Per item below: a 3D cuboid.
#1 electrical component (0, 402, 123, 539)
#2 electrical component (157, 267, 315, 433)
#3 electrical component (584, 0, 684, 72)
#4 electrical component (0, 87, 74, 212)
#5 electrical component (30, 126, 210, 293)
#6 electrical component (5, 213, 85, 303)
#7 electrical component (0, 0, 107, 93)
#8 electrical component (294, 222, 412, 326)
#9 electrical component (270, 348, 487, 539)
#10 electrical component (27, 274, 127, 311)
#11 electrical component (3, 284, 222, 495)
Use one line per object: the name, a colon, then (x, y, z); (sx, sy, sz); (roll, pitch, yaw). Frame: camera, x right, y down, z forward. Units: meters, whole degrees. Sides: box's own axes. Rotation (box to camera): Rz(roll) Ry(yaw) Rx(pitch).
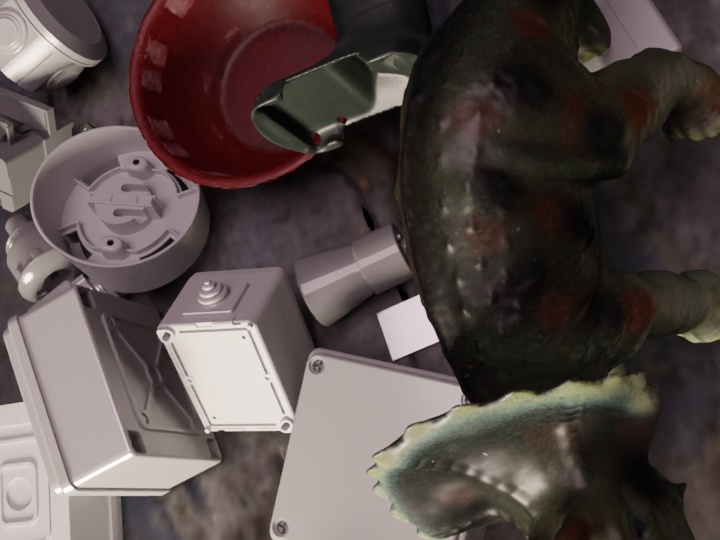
electrical component: (-0.195, 0.139, 0.670); (0.078, 0.057, 0.113); (-11, 76, 20)
electrical component: (-0.067, 0.039, 0.614); (0.062, 0.096, 0.061); (-4, 35, 22)
electrical component: (0.129, -0.118, 0.589); (0.077, 0.047, 0.065); (-32, 70, 15)
electrical component: (-0.259, -0.086, 0.729); (0.121, 0.063, 0.078); (23, 131, 24)
electrical component: (-0.145, -0.037, 0.670); (0.099, 0.064, 0.099); (-5, 61, 9)
electrical component: (-0.215, -0.012, 0.715); (0.048, 0.048, 0.062); (-47, 60, 8)
electrical component: (-0.214, -0.161, 0.723); (0.051, 0.080, 0.080); (-35, 69, 19)
electrical component: (0.000, 0.000, 0.625); (0.065, 0.044, 0.044); (-25, 72, 12)
electrical component: (0.017, 0.107, 0.588); (0.109, 0.056, 0.108); (10, 84, 24)
electrical component: (-0.177, 0.022, 0.695); (0.078, 0.040, 0.040); (-39, 67, -7)
electrical component: (-0.143, 0.074, 0.633); (0.056, 0.109, 0.108); (-29, 71, 13)
